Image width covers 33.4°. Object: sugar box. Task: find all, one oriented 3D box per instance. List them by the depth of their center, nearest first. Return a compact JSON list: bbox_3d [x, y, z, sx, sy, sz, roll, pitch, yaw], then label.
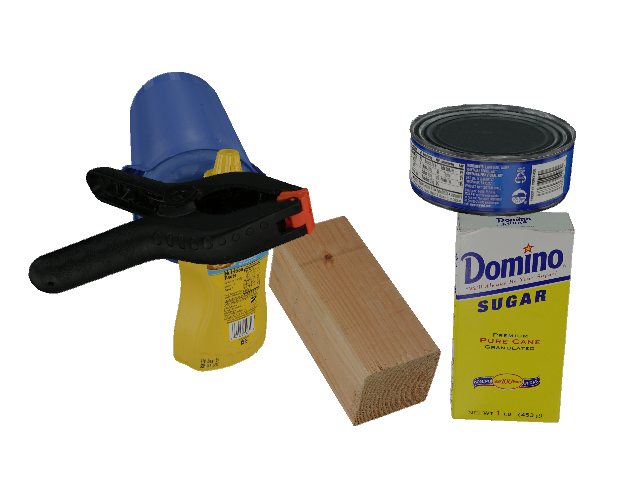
[{"bbox_3d":[0.156,0.064,0.885,0.093,0.176,0.048,0,24,5],"label":"sugar box"}]

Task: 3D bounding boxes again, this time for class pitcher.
[{"bbox_3d":[-0.135,-0.086,1.155,0.145,0.149,0.243,-22,34,0],"label":"pitcher"}]

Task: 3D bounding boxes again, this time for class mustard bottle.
[{"bbox_3d":[-0.085,0.014,0.943,0.058,0.192,0.096,20,25,36],"label":"mustard bottle"}]

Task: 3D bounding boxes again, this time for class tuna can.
[{"bbox_3d":[0.090,-0.043,0.563,0.086,0.034,0.086,0,25,0],"label":"tuna can"}]

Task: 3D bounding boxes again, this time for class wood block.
[{"bbox_3d":[0.032,0.081,1.140,0.090,0.090,0.206,-16,50,-23],"label":"wood block"}]

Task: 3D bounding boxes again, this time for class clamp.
[{"bbox_3d":[-0.092,-0.007,0.655,0.172,0.039,0.120,0,42,22],"label":"clamp"}]
